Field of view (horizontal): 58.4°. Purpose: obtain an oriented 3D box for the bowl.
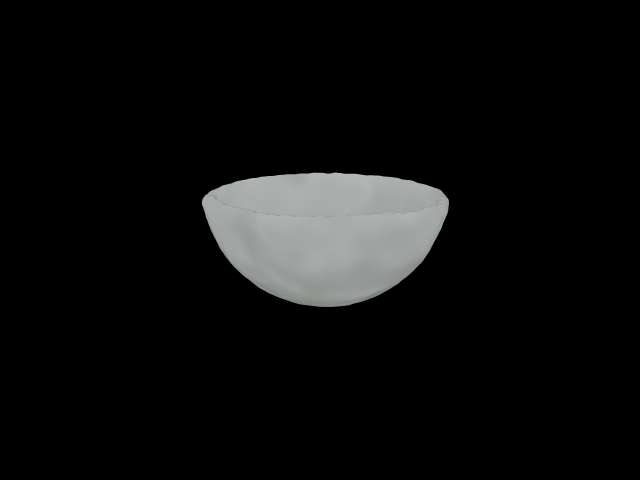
[{"bbox_3d":[0.004,0.001,0.400,0.167,0.075,0.167,0,16,0],"label":"bowl"}]
